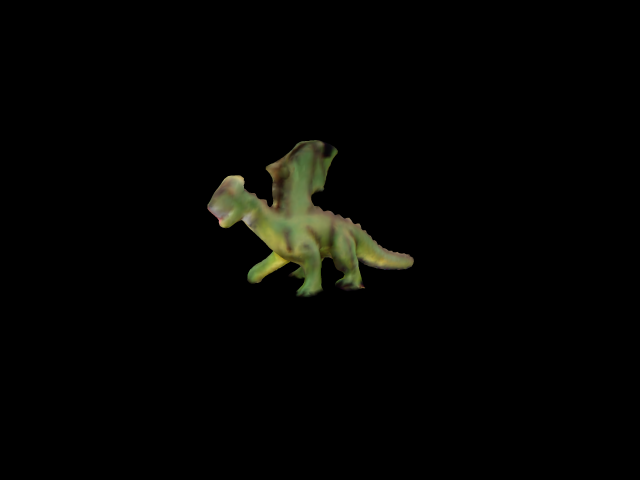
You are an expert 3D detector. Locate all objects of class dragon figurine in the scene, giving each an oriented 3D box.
[{"bbox_3d":[0.003,-0.043,0.850,0.412,0.241,0.122,-7,11,-36],"label":"dragon figurine"}]
